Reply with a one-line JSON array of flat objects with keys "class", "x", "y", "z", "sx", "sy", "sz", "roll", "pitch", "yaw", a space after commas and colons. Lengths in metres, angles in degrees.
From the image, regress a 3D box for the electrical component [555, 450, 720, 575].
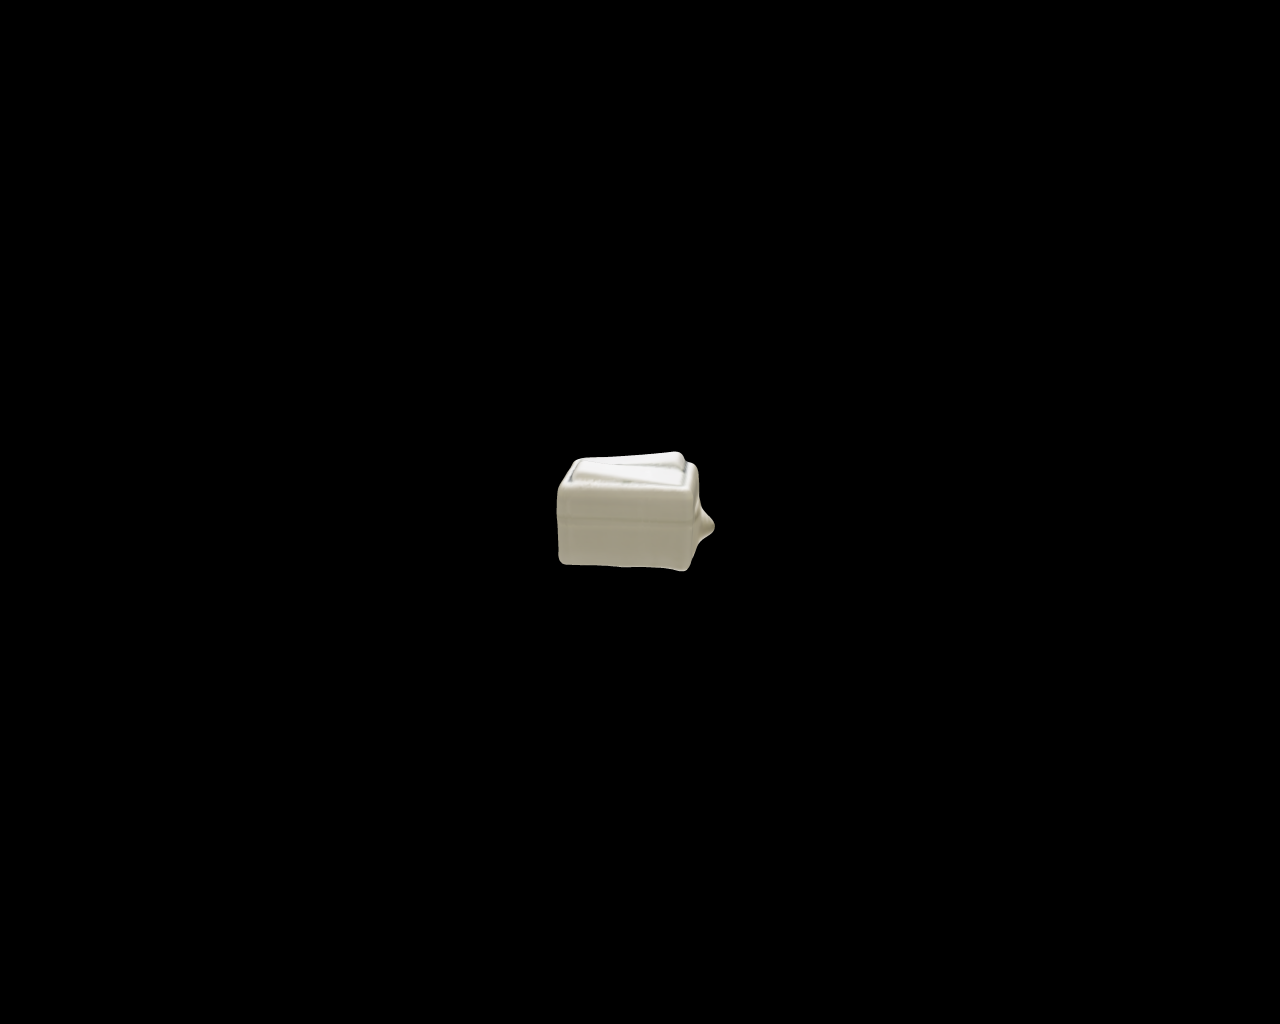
[{"class": "electrical component", "x": 0.001, "y": -0.003, "z": 0.650, "sx": 0.096, "sy": 0.061, "sz": 0.062, "roll": 3, "pitch": 20, "yaw": 7}]
